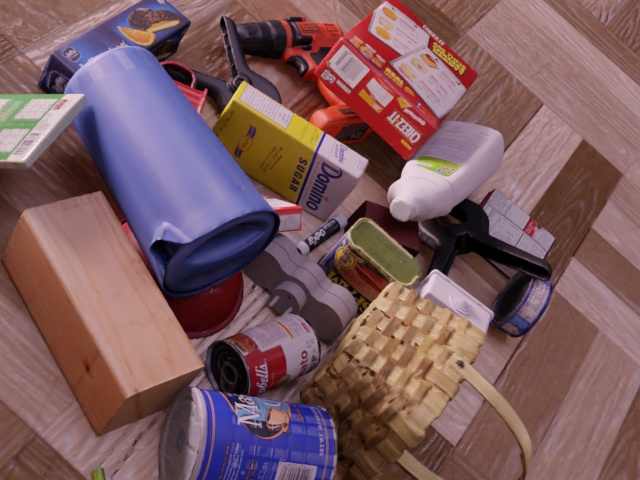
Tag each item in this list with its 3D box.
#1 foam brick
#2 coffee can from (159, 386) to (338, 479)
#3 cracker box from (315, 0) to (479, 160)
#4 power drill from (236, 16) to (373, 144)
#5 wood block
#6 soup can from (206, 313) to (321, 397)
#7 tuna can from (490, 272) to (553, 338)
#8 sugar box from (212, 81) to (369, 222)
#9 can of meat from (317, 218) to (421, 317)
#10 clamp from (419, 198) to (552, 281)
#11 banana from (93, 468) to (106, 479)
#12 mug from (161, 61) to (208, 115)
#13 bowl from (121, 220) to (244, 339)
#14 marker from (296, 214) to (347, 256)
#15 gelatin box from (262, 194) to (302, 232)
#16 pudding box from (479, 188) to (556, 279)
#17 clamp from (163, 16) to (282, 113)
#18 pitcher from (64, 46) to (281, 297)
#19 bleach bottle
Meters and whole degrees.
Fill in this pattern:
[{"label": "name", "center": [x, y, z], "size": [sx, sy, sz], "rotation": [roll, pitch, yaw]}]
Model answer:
[{"label": "foam brick", "center": [0.075, -0.004, 1.291], "size": [0.078, 0.053, 0.051], "rotation": [20, 48, -19]}, {"label": "coffee can", "center": [-0.068, 0.198, 1.004], "size": [0.140, 0.103, 0.103], "rotation": [13, 51, -25]}, {"label": "cracker box", "center": [0.103, -0.215, 1.387], "size": [0.164, 0.072, 0.213], "rotation": [43, 34, -2]}, {"label": "power drill", "center": [-0.015, -0.212, 1.389], "size": [0.184, 0.057, 0.188], "rotation": [-9, 63, -38]}, {"label": "wood block", "center": [-0.211, 0.068, 1.020], "size": [0.090, 0.091, 0.206], "rotation": [-19, 69, -40]}, {"label": "soup can", "center": [-0.057, 0.121, 1.097], "size": [0.102, 0.069, 0.068], "rotation": [-18, 68, -42]}, {"label": "tuna can", "center": [0.249, 0.078, 1.319], "size": [0.033, 0.086, 0.086], "rotation": [33, 45, -9]}, {"label": "sugar box", "center": [-0.041, -0.102, 1.262], "size": [0.176, 0.093, 0.048], "rotation": [33, 46, -7]}, {"label": "can of meat", "center": [0.055, 0.036, 1.225], "size": [0.102, 0.084, 0.057], "rotation": [41, 45, 1]}, {"label": "clamp", "center": [0.185, 0.001, 1.328], "size": [0.164, 0.036, 0.210], "rotation": [-9, 41, -3]}, {"label": "banana", "center": [-0.122, 0.269, 0.961], "size": [0.197, 0.037, 0.069], "rotation": [29, 45, -12]}, {"label": "mug", "center": [-0.178, -0.153, 1.211], "size": [0.081, 0.093, 0.117], "rotation": [21, 66, -12]}, {"label": "bowl", "center": [-0.144, 0.021, 1.126], "size": [0.162, 0.055, 0.162], "rotation": [17, 49, -21]}, {"label": "marker", "center": [-0.008, 0.002, 1.256], "size": [0.020, 0.020, 0.120], "rotation": [47, 45, 7]}, {"label": "gelatin box", "center": [-0.074, -0.029, 1.194], "size": [0.073, 0.030, 0.089], "rotation": [-6, 16, -37]}, {"label": "pudding box", "center": [0.250, -0.003, 1.418], "size": [0.113, 0.039, 0.089], "rotation": [39, 46, 2]}, {"label": "clamp", "center": [-0.113, -0.185, 1.313], "size": [0.120, 0.039, 0.171], "rotation": [-34, 83, -18]}, {"label": "pitcher", "center": [-0.149, -0.074, 1.074], "size": [0.145, 0.149, 0.243], "rotation": [-30, 70, -13]}, {"label": "bleach bottle", "center": [0.145, -0.081, 1.338], "size": [0.103, 0.068, 0.250], "rotation": [12, 27, 26]}]
